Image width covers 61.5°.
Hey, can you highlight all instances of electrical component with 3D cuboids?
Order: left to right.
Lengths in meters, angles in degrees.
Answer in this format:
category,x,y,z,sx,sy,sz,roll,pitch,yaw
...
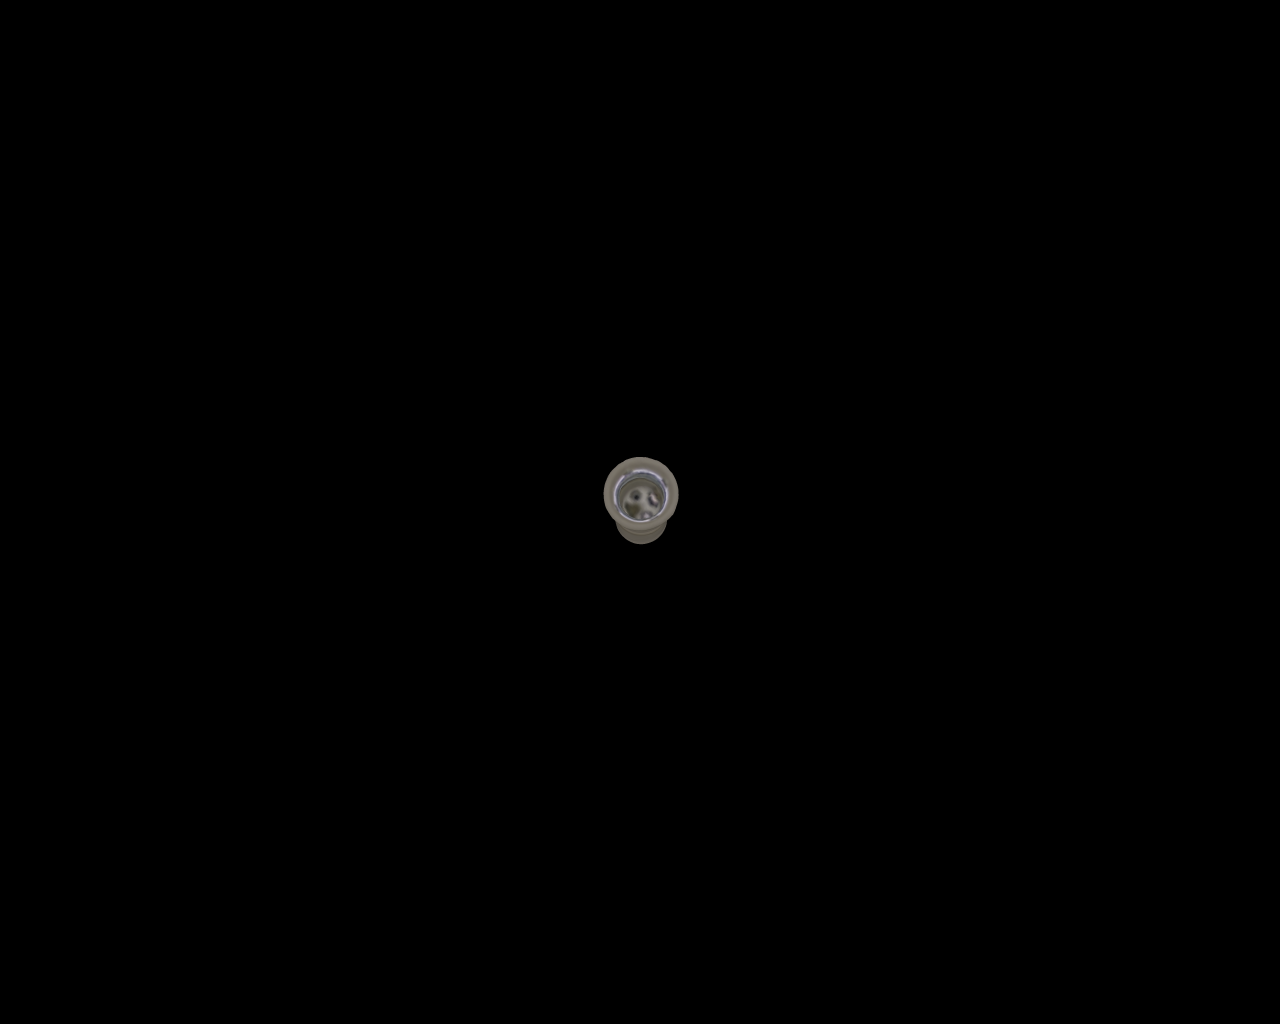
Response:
category,x,y,z,sx,sy,sz,roll,pitch,yaw
electrical component,0.001,-0.003,0.650,0.044,0.044,0.065,0,-16,0
